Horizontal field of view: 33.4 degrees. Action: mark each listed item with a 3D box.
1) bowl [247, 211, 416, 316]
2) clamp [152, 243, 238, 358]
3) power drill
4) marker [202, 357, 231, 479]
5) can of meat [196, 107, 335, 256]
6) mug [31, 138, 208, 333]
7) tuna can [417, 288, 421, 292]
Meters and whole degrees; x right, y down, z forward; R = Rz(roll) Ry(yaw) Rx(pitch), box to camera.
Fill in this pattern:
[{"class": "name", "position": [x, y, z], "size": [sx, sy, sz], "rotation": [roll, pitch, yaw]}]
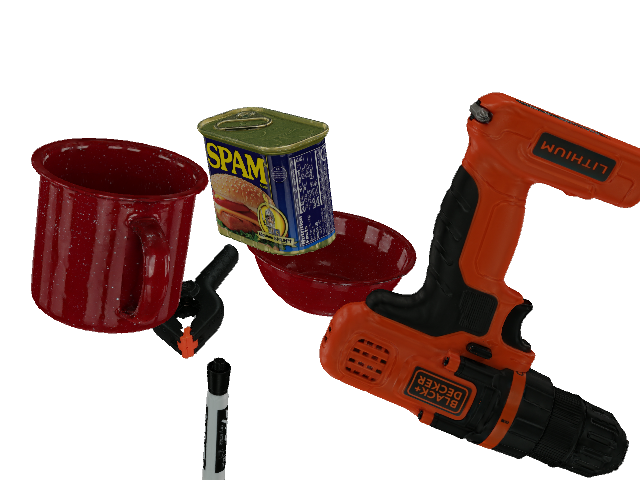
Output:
[{"class": "bowl", "position": [0.007, 0.027, 1.008], "size": [0.162, 0.055, 0.162], "rotation": [6, 24, -3]}, {"class": "clamp", "position": [-0.135, 0.058, 1.147], "size": [0.120, 0.039, 0.171], "rotation": [-15, 40, -8]}, {"class": "power drill", "position": [0.114, 0.027, 0.587], "size": [0.184, 0.188, 0.057], "rotation": [22, 12, -5]}, {"class": "marker", "position": [-0.084, 0.146, 0.857], "size": [0.020, 0.121, 0.020], "rotation": [4, 28, -3]}, {"class": "can of meat", "position": [-0.037, -0.042, 0.759], "size": [0.057, 0.084, 0.102], "rotation": [-25, 30, -35]}, {"class": "mug", "position": [-0.106, 0.002, 0.568], "size": [0.093, 0.081, 0.117], "rotation": [-3, 25, -32]}, {"class": "tuna can", "position": [0.139, 0.097, 1.266], "size": [0.034, 0.086, 0.086], "rotation": [-6, -2, 22]}]
